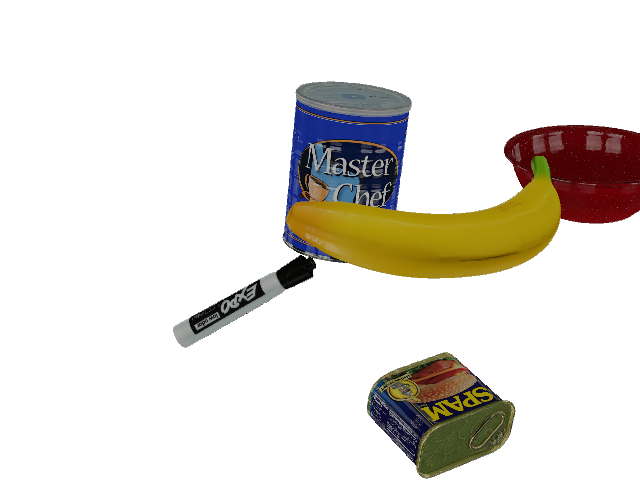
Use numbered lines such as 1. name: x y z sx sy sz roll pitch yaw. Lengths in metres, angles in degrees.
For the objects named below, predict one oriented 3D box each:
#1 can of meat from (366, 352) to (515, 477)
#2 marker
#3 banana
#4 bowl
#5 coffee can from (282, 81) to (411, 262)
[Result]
1. can of meat: 0.103 0.149 0.934 0.101 0.057 0.084 -15 36 -28
2. marker: -0.056 0.045 0.798 0.121 0.020 0.020 -29 -8 14
3. banana: 0.076 -0.007 0.626 0.197 0.037 0.070 -11 44 -32
4. bowl: 0.253 -0.059 1.006 0.162 0.055 0.162 -1 25 0
5. coffee can: 0.023 -0.063 0.961 0.103 0.140 0.103 5 20 -2
